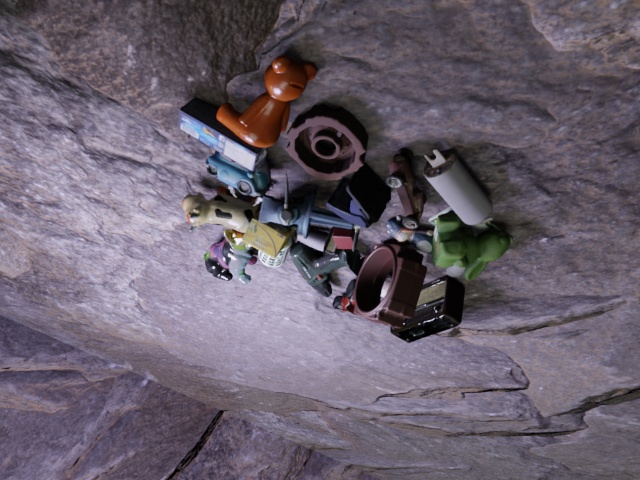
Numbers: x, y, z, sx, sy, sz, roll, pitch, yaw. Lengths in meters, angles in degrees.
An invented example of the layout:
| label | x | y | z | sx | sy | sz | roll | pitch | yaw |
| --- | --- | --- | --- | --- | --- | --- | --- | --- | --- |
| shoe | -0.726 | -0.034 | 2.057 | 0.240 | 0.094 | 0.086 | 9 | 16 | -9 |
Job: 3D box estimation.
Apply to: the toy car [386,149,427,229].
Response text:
| label | x | y | z | sx | sy | sz | roll | pitch | yaw |
| --- | --- | --- | --- | --- | --- | --- | --- | --- | --- |
| toy car | 0.199 | -0.108 | 1.191 | 0.053 | 0.089 | 0.201 | 0 | 140 | 28 |

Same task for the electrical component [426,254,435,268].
| label | x | y | z | sx | sy | sz | roll | pitch | yaw |
| --- | --- | --- | --- | --- | --- | --- | --- | --- | --- |
| electrical component | 0.312 | 0.044 | 1.408 | 0.063 | 0.021 | 0.093 | 7 | 143 | 12 |

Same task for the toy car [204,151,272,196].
| label | x | y | z | sx | sy | sz | roll | pitch | yaw |
| --- | --- | --- | --- | --- | --- | --- | --- | --- | --- |
| toy car | -0.181 | -0.179 | 1.255 | 0.162 | 0.109 | 0.102 | 28 | 118 | 4 |

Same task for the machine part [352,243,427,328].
| label | x | y | z | sx | sy | sz | roll | pitch | yaw |
| --- | --- | --- | --- | --- | --- | --- | --- | --- | --- |
| machine part | 0.171 | 0.113 | 1.372 | 0.087 | 0.201 | 0.201 | 22 | 173 | -23 |

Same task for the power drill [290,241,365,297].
| label | x | y | z | sx | sy | sz | roll | pitch | yaw |
| --- | --- | --- | --- | --- | --- | --- | --- | --- | --- |
| power drill | 0.035 | 0.081 | 1.532 | 0.207 | 0.086 | 0.231 | -6 | 136 | 40 |

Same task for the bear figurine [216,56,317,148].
| label | x | y | z | sx | sy | sz | roll | pitch | yaw |
| --- | --- | --- | --- | --- | --- | --- | --- | --- | --- |
| bear figurine | -0.105 | -0.288 | 1.072 | 0.132 | 0.120 | 0.195 | 46 | 124 | 30 |

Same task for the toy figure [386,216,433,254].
| label | x | y | z | sx | sy | sz | roll | pitch | yaw |
| --- | --- | --- | --- | --- | --- | --- | --- | --- | --- |
| toy figure | 0.236 | -0.010 | 1.340 | 0.154 | 0.058 | 0.064 | 21 | 103 | -5 |

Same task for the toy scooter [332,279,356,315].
| label | x | y | z | sx | sy | sz | roll | pitch | yaw |
| --- | --- | --- | --- | --- | --- | --- | --- | --- | --- |
| toy scooter | 0.128 | 0.186 | 1.629 | 0.135 | 0.075 | 0.184 | 24 | 147 | -9 |

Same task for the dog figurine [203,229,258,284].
| label | x | y | z | sx | sy | sz | roll | pitch | yaw |
| --- | --- | --- | --- | --- | --- | --- | --- | --- | --- |
| dog figurine | -0.257 | 0.015 | 1.533 | 0.192 | 0.108 | 0.219 | 10 | 140 | 14 |

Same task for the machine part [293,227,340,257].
| label | x | y | z | sx | sy | sz | roll | pitch | yaw |
| --- | --- | --- | --- | --- | --- | --- | --- | --- | --- |
| machine part | -0.003 | -0.004 | 1.436 | 0.139 | 0.084 | 0.039 | 14 | 171 | 18 |

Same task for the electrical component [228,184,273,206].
| label | x | y | z | sx | sy | sz | roll | pitch | yaw |
| --- | --- | --- | --- | --- | --- | --- | --- | --- | --- |
| electrical component | -0.177 | -0.131 | 1.351 | 0.102 | 0.045 | 0.078 | 26 | 145 | -12 |

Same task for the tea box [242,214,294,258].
| label | x | y | z | sx | sy | sz | roll | pitch | yaw |
| --- | --- | --- | --- | --- | --- | --- | --- | --- | --- |
| tea box | -0.124 | -0.022 | 1.361 | 0.098 | 0.169 | 0.068 | 29 | 103 | 1 |

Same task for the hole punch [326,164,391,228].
| label | x | y | z | sx | sy | sz | roll | pitch | yaw |
| --- | --- | --- | --- | --- | --- | --- | --- | --- | --- |
| hole punch | 0.089 | -0.093 | 1.228 | 0.092 | 0.142 | 0.115 | -27 | 112 | 42 |

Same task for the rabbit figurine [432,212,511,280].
| label | x | y | z | sx | sy | sz | roll | pitch | yaw |
| --- | --- | --- | --- | --- | --- | --- | --- | --- | --- |
| rabbit figurine | 0.357 | 0.026 | 1.262 | 0.170 | 0.121 | 0.158 | -1 | 138 | 2 |

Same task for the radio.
| label | x | y | z | sx | sy | sz | roll | pitch | yaw |
| --- | --- | --- | --- | --- | --- | --- | --- | --- | --- |
| radio | 0.301 | 0.202 | 1.530 | 0.073 | 0.131 | 0.229 | 30 | 142 | -22 |

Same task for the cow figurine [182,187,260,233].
| label | x | y | z | sx | sy | sz | roll | pitch | yaw |
| --- | --- | --- | --- | --- | --- | --- | --- | --- | --- |
| cow figurine | -0.263 | -0.071 | 1.398 | 0.195 | 0.127 | 0.085 | 17 | 142 | -4 |

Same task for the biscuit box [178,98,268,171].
| label | x | y | z | sx | sy | sz | roll | pitch | yaw |
| --- | --- | --- | --- | --- | --- | --- | --- | --- | --- |
| biscuit box | -0.212 | -0.233 | 1.177 | 0.203 | 0.063 | 0.059 | 31 | 141 | 6 |

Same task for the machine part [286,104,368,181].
| label | x | y | z | sx | sy | sz | roll | pitch | yaw |
| --- | --- | --- | --- | --- | --- | --- | --- | --- | --- |
| machine part | 0.017 | -0.209 | 1.160 | 0.179 | 0.056 | 0.179 | 11 | 143 | 8 |

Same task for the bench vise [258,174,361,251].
| label | x | y | z | sx | sy | sz | roll | pitch | yaw |
| --- | --- | --- | --- | --- | --- | --- | --- | --- | --- |
| bench vise | -0.017 | -0.059 | 1.280 | 0.241 | 0.128 | 0.223 | 12 | 176 | 1 |

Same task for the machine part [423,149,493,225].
| label | x | y | z | sx | sy | sz | roll | pitch | yaw |
| --- | --- | --- | --- | --- | --- | --- | --- | --- | --- |
| machine part | 0.300 | -0.110 | 1.160 | 0.079 | 0.079 | 0.243 | -18 | 133 | 39 |
